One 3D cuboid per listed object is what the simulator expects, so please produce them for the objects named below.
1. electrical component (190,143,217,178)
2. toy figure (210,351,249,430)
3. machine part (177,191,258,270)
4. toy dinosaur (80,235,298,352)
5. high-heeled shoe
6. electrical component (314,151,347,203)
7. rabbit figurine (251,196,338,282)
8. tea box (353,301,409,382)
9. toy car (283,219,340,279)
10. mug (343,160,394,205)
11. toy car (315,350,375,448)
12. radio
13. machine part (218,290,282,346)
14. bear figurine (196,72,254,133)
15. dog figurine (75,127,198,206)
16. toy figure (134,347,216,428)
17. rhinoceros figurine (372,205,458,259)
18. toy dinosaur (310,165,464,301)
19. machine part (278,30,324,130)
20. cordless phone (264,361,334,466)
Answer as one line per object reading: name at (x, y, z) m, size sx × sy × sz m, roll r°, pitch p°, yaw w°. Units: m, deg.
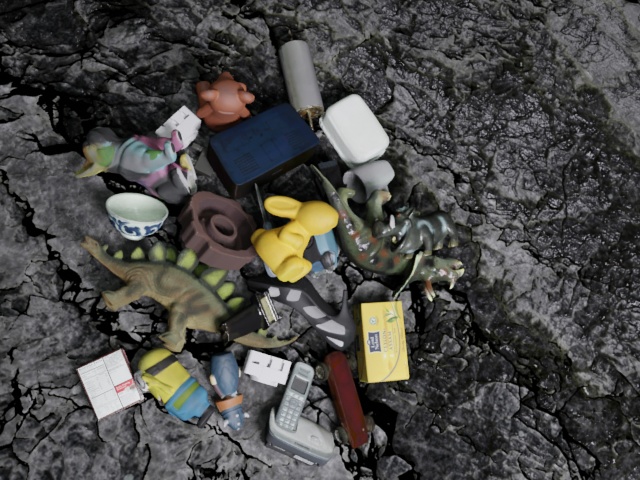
electrical component at (-0.249, -0.174, 1.191) m, size 0.094 × 0.021 × 0.063 m, roll 26°, pitch 73°, yaw -7°
toy figure at (-0.186, 0.306, 1.092) m, size 0.064 × 0.058 × 0.154 m, roll -10°, pitch 86°, yaw -9°
machine part at (-0.206, -0.018, 1.107) m, size 0.179 × 0.056 × 0.179 m, roll 30°, pitch 35°, yaw -24°
toy dinosaur at (-0.263, 0.123, 1.087) m, size 0.471 × 0.105 × 0.198 m, roll 38°, pitch 68°, yaw -15°
high-heeled shoe at (-0.042, 0.157, 1.166) m, size 0.249 × 0.086 × 0.145 m, roll 9°, pitch 107°, yaw 6°
electrical component at (0.016, -0.147, 1.221) m, size 0.048 × 0.074 × 0.119 m, roll -16°, pitch 69°, yaw -17°
rabbit figurine at (-0.045, -0.018, 1.084) m, size 0.173 × 0.121 × 0.162 m, roll -41°, pitch 69°, yaw 9°
tea box at (0.133, 0.222, 1.180) m, size 0.098 × 0.068 × 0.169 m, roll -3°, pitch 81°, yaw -15°
toy car at (-0.002, -0.004, 1.175) m, size 0.103 × 0.109 × 0.161 m, roll -18°, pitch 83°, yaw -50°
mug at (0.126, -0.133, 1.245) m, size 0.107 × 0.081 × 0.109 m, roll -33°, pitch 83°, yaw -27°
toy car at (0.052, 0.337, 1.145) m, size 0.089 × 0.053 × 0.202 m, roll -13°, pitch 83°, yaw -36°
radio at (-0.128, -0.200, 1.183) m, size 0.229 × 0.073 × 0.131 m, roll -32°, pitch 81°, yaw -26°
machine part at (-0.144, 0.159, 1.080) m, size 0.139 × 0.039 × 0.084 m, roll -30°, pitch 105°, yaw -36°
bear figurine at (-0.205, -0.306, 1.138) m, size 0.120 × 0.196 × 0.132 m, roll -3°, pitch 79°, yaw -12°
dog figurine at (-0.382, -0.147, 1.110) m, size 0.219 × 0.108 × 0.191 m, roll -8°, pitch 125°, yaw 7°
toy figure at (-0.283, 0.290, 1.058) m, size 0.180 × 0.082 × 0.089 m, roll 36°, pitch 44°, yaw 3°
rhinoceros figurine at (0.195, -0.019, 1.093) m, size 0.190 × 0.073 × 0.112 m, roll -7°, pitch 88°, yaw -26°
toy dinosaur at (0.117, 0.005, 1.155) m, size 0.404 × 0.131 × 0.192 m, roll 23°, pitch 65°, yaw -25°
machine part at (-0.045, -0.371, 1.253) m, size 0.079 × 0.079 × 0.243 m, roll -11°, pitch 81°, yaw -16°
cordless phone at (-0.027, 0.358, 1.115) m, size 0.146 × 0.088 × 0.184 m, roll 26°, pitch 57°, yaw -7°
